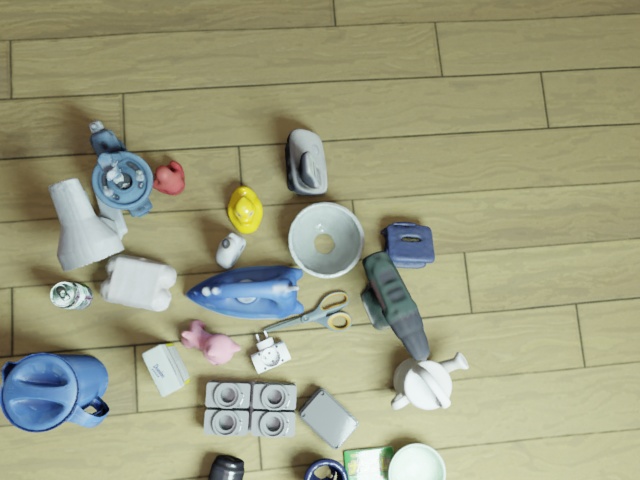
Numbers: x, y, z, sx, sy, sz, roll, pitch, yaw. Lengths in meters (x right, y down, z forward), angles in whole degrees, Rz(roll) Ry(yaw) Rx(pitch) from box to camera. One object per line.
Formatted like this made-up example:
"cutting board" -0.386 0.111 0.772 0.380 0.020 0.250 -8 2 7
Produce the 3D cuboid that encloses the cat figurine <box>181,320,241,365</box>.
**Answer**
"cat figurine" -0.229 0.217 1.188 0.128 0.117 0.067 26 80 0

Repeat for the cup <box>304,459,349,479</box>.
"cup" 0.018 0.500 1.178 0.092 0.095 0.118 -40 86 -9

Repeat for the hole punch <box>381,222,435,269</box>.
"hole punch" 0.195 0.009 1.270 0.108 0.091 0.101 2 81 -4

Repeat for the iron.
"iron" -0.161 0.109 1.199 0.258 0.141 0.119 -2 81 -5

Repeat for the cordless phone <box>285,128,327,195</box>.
"cordless phone" -0.027 -0.179 1.232 0.094 0.185 0.147 -9 82 -6

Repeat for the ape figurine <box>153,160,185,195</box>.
"ape figurine" -0.332 -0.137 1.246 0.078 0.092 0.076 -30 85 -8

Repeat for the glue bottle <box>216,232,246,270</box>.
"glue bottle" -0.189 0.016 1.194 0.037 0.173 0.078 32 80 1

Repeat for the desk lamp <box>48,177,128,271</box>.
"desk lamp" -0.471 -0.033 1.157 0.118 0.213 0.203 -20 83 -7

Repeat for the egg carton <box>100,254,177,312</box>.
"egg carton" -0.385 0.090 1.218 0.150 0.069 0.107 11 81 -3

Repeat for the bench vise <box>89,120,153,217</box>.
"bench vise" -0.435 -0.152 1.175 0.207 0.219 0.121 44 81 3

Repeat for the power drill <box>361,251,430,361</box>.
"power drill" 0.149 0.138 1.187 0.075 0.208 0.229 -23 84 -8

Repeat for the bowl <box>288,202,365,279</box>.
"bowl" 0.012 0.005 1.263 0.167 0.074 0.167 1 81 -5

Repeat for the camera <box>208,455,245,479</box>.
"camera" -0.182 0.516 1.155 0.143 0.100 0.137 14 80 -3

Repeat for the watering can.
"watering can" 0.223 0.291 1.177 0.101 0.194 0.173 35 80 1

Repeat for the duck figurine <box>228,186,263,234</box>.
"duck figurine" -0.165 -0.071 1.254 0.077 0.086 0.104 -6 82 -6
